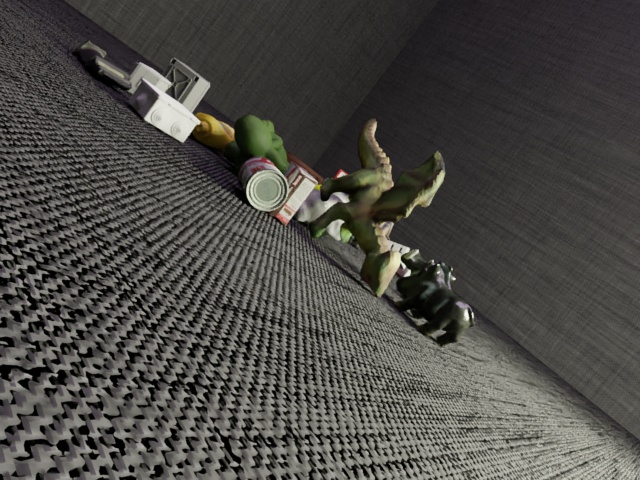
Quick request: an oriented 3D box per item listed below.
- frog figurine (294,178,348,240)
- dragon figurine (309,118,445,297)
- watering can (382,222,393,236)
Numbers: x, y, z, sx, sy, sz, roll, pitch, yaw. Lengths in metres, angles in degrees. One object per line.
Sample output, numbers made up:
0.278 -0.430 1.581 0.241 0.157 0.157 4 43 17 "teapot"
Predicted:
0.003 -0.053 1.059 0.138 0.120 0.162 47 43 12 "frog figurine"
0.121 -0.093 0.924 0.241 0.418 0.120 -8 -35 42 "dragon figurine"
0.147 -0.072 1.864 0.225 0.103 0.350 39 20 10 "watering can"
